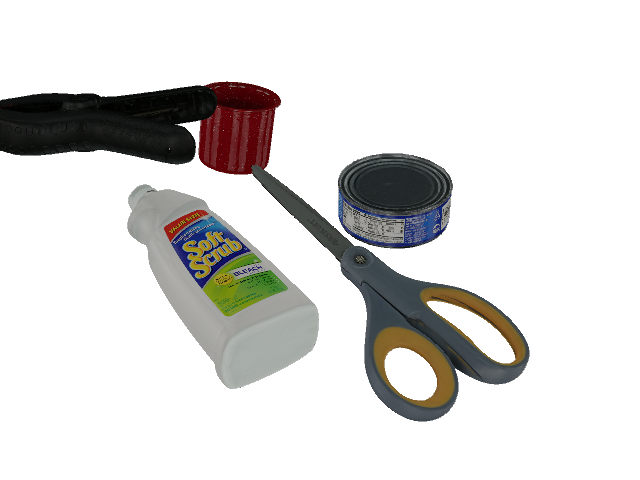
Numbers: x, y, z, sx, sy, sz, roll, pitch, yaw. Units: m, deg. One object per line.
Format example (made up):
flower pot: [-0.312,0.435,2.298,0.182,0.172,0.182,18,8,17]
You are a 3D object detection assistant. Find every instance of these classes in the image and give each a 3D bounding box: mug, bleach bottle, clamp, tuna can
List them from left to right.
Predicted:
clamp: [-0.153,-0.084,0.737,0.171,0.039,0.120,6,18,10]
bleach bottle: [-0.110,0.024,0.966,0.102,0.068,0.251,-22,44,-29]
mug: [-0.092,-0.131,1.221,0.093,0.081,0.117,14,27,11]
tuna can: [0.056,-0.030,0.805,0.086,0.034,0.086,0,34,0]

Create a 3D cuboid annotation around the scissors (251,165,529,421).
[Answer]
scissors: [0.017,0.029,0.588,0.202,0.016,0.096,29,52,18]
